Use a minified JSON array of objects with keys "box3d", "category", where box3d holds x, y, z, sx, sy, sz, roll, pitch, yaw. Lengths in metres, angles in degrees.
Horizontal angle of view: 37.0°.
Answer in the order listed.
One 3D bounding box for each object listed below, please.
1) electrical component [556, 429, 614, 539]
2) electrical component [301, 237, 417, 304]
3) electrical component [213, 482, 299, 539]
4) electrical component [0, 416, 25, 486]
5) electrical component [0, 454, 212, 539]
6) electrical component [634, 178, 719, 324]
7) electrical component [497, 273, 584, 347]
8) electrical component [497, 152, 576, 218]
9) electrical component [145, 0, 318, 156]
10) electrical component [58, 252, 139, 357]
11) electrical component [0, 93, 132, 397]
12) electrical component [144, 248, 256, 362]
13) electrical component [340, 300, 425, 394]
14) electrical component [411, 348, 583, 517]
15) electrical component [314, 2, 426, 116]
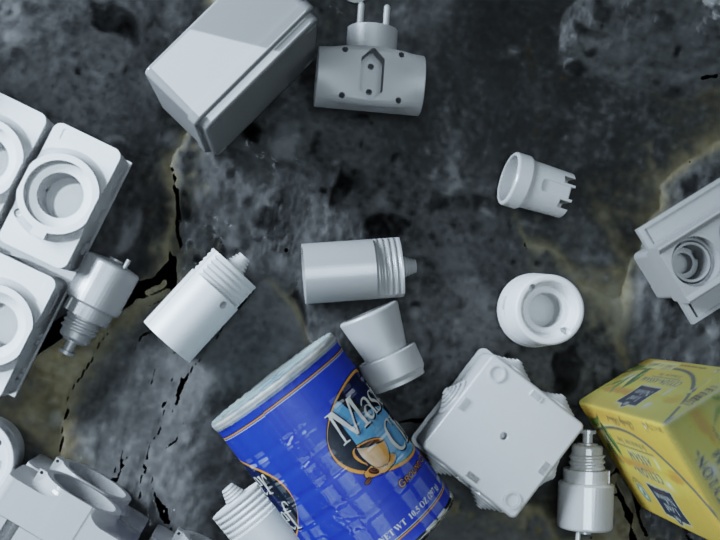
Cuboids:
[{"box3d":[0.164,0.155,0.779,0.040,0.040,0.078,3,87,-5],"category":"electrical component"},{"box3d":[0.000,0.000,0.769,0.081,0.043,0.043,-4,88,-6],"category":"electrical component"},{"box3d":[-0.068,0.183,0.754,0.043,0.043,0.081,-39,91,-6],"category":"electrical component"},{"box3d":[-0.260,0.126,0.736,0.055,0.047,0.055,0,88,-5],"category":"electrical component"},{"box3d":[-0.153,0.194,0.714,0.186,0.105,0.060,32,85,-3],"category":"electrical component"},{"box3d":[0.267,-0.025,0.785,0.121,0.063,0.078,-31,91,-6],"category":"electrical component"},{"box3d":[0.131,0.029,0.778,0.055,0.047,0.055,0,87,-5],"category":"electrical component"},{"box3d":[0.129,-0.061,0.787,0.046,0.040,0.040,16,86,-11],"category":"electrical component"},{"box3d":[-0.085,-0.141,0.735,0.056,0.108,0.108,44,84,0],"category":"electrical component"},{"box3d":[-0.187,0.024,0.752,0.040,0.040,0.078,28,85,-4],"category":"electrical component"},{"box3d":[-0.249,-0.018,0.738,0.105,0.060,0.186,26,85,-4],"category":"electrical component"},{"box3d":[-0.109,0.020,0.758,0.043,0.043,0.081,42,84,-2],"category":"electrical component"},{"box3d":[0.017,0.055,0.767,0.045,0.045,0.055,-24,90,-6],"category":"electrical component"},{"box3d":[0.099,0.116,0.770,0.100,0.048,0.099,38,86,-2],"category":"electrical component"},{"box3d":[0.008,-0.154,0.777,0.077,0.043,0.079,4,86,-5],"category":"electrical component"}]
